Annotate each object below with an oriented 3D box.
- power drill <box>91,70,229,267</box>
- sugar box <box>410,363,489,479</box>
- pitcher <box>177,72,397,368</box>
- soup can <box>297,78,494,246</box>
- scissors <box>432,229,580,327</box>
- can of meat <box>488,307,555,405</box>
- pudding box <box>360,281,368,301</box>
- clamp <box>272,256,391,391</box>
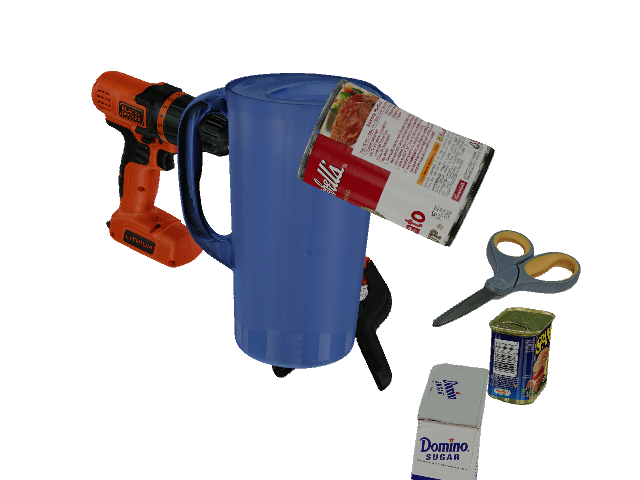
[{"bbox_3d":[-0.158,-0.069,1.103,0.185,0.188,0.057,25,35,29],"label":"power drill"},{"bbox_3d":[0.081,0.181,0.721,0.048,0.176,0.093,5,17,11],"label":"sugar box"},{"bbox_3d":[-0.028,-0.019,0.917,0.149,0.243,0.144,20,25,39],"label":"pitcher"},{"bbox_3d":[0.046,-0.047,0.649,0.102,0.068,0.068,25,2,4],"label":"soup can"},{"bbox_3d":[0.149,0.030,0.950,0.201,0.016,0.096,-10,39,-35],"label":"scissors"},{"bbox_3d":[0.221,0.127,1.183,0.058,0.084,0.102,7,12,24],"label":"can of meat"},{"bbox_3d":[0.012,0.065,1.463,0.113,0.039,0.090,-15,26,-25],"label":"pudding box"},{"bbox_3d":[0.036,0.086,1.090,0.120,0.171,0.039,16,-40,18],"label":"clamp"}]
